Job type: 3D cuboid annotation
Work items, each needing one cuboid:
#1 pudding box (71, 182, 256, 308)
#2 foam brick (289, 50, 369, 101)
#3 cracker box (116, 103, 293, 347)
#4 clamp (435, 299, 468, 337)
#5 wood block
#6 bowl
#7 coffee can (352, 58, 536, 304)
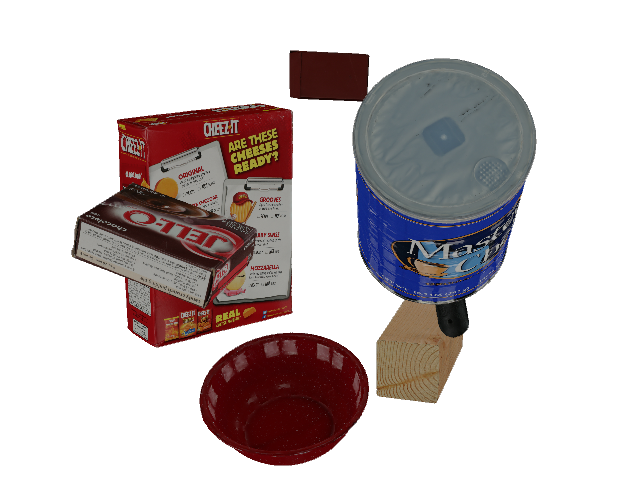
[{"bbox_3d":[-0.116,0.002,0.803,0.113,0.039,0.090,18,23,11],"label":"pudding box"},{"bbox_3d":[0.009,-0.178,1.155,0.078,0.051,0.053,0,11,-14],"label":"foam brick"},{"bbox_3d":[-0.110,-0.019,1.047,0.163,0.214,0.072,-12,20,-36],"label":"cracker box"},{"bbox_3d":[0.100,-0.004,0.902,0.039,0.171,0.120,-17,20,11],"label":"clamp"},{"bbox_3d":[0.151,0.155,1.586,0.091,0.090,0.205,5,18,16],"label":"wood block"},{"bbox_3d":[-0.032,0.162,1.023,0.162,0.055,0.162,-4,37,3],"label":"bowl"},{"bbox_3d":[0.072,-0.032,0.659,0.103,0.103,0.140,0,-23,3],"label":"coffee can"}]
